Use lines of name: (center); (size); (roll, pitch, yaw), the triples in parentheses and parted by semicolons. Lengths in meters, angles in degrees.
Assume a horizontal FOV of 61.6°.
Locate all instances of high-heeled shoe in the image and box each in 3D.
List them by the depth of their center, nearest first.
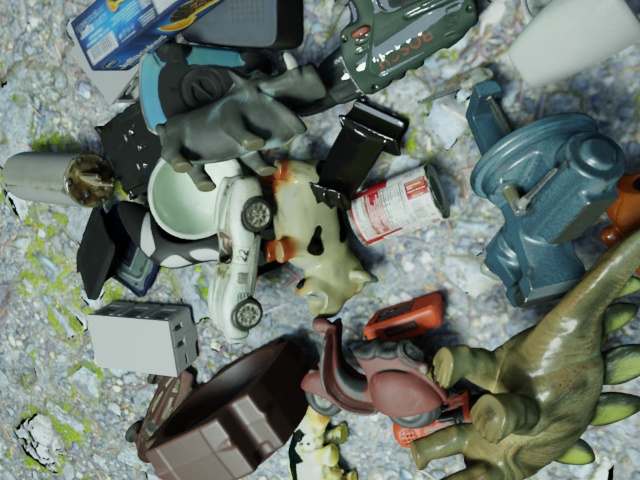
high-heeled shoe: (-0.156, -0.025, 0.722); (0.249, 0.086, 0.145); (33, 113, 4)

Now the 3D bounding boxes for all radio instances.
radio: (-0.094, -0.336, 0.610); (0.131, 0.073, 0.229); (6, 106, 21)

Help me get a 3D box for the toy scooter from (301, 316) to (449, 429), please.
toy scooter: (0.052, 0.147, 0.625); (0.184, 0.075, 0.135); (-5, 113, 27)

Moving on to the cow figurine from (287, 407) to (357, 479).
cow figurine: (-0.011, 0.292, 0.765); (0.098, 0.068, 0.167); (-6, 102, 29)

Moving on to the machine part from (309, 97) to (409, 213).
machine part: (0.042, -0.096, 0.611); (0.084, 0.039, 0.139); (32, 74, 4)

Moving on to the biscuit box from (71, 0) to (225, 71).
biscuit box: (-0.185, -0.258, 0.595); (0.203, 0.063, 0.059); (-20, 96, 30)

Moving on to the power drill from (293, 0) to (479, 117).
power drill: (0.035, -0.259, 0.568); (0.232, 0.086, 0.207); (-16, 103, 22)

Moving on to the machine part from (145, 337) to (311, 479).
machine part: (-0.111, 0.230, 0.708); (0.201, 0.201, 0.087); (-31, 95, 26)

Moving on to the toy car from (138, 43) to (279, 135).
toy car: (-0.133, -0.182, 0.648); (0.162, 0.103, 0.109); (-7, 111, -12)

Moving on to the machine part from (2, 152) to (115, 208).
machine part: (-0.377, -0.088, 0.771); (0.243, 0.079, 0.079); (6, 108, 34)

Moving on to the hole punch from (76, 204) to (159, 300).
hole punch: (-0.298, 0.017, 0.795); (0.116, 0.092, 0.142); (50, 124, 38)

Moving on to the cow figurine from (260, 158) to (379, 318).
cow figurine: (-0.001, -0.002, 0.654); (0.085, 0.127, 0.194); (171, 95, -67)

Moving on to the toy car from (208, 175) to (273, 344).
toy car: (-0.099, 0.023, 0.637); (0.074, 0.056, 0.201); (16, 101, 61)

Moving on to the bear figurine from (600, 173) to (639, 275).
bear figurine: (0.354, 0.010, 0.526); (0.120, 0.132, 0.195); (-23, 114, 28)

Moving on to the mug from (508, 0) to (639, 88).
mug: (0.232, -0.205, 0.515); (0.107, 0.081, 0.109); (-36, 97, 36)

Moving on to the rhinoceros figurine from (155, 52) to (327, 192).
rhinoceros figurine: (-0.081, -0.127, 0.575); (0.190, 0.073, 0.112); (-22, 65, 10)

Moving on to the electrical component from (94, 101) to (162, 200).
electrical component: (-0.225, -0.129, 0.730); (0.134, 0.058, 0.114); (-21, 99, 26)

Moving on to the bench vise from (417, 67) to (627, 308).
bench vise: (0.197, -0.064, 0.537); (0.129, 0.223, 0.241); (-16, 63, -1)

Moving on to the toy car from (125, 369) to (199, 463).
toy car: (-0.255, 0.283, 0.866); (0.089, 0.053, 0.202); (33, 116, 13)

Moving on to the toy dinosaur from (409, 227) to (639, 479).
toy dinosaur: (0.214, 0.141, 0.520); (0.198, 0.105, 0.470); (-4, 132, -20)
